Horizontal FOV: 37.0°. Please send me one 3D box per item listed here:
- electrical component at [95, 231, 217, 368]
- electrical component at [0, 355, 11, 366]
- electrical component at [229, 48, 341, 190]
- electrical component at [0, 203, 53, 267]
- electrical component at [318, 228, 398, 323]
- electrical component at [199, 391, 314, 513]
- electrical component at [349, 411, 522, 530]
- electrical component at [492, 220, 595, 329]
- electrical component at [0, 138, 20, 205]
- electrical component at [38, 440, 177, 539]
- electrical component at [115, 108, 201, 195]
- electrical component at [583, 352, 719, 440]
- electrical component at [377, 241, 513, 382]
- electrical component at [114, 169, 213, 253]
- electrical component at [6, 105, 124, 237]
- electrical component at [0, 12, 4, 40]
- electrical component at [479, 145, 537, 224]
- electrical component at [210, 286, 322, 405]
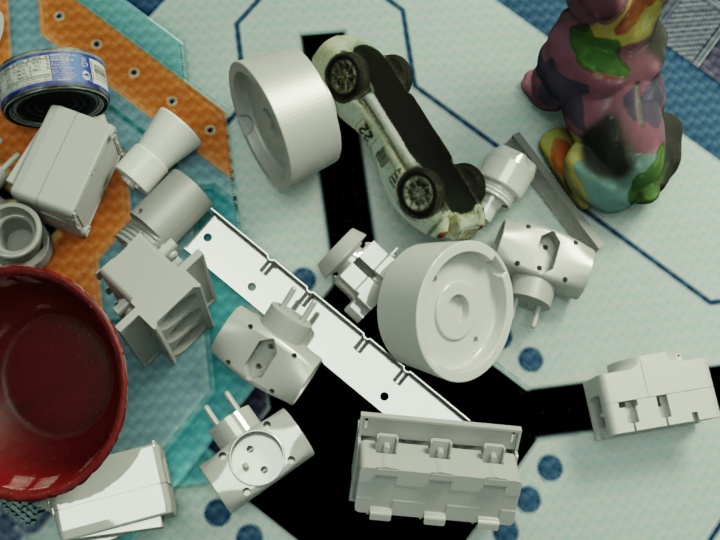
[{"bbox_3d":[-0.151,0.022,0.802,0.063,0.121,0.079,43,76,9],"label":"electrical component"},{"bbox_3d":[-0.263,0.040,0.825,0.083,0.047,0.075,8,74,-3],"label":"electrical component"},{"bbox_3d":[-0.054,-0.125,0.860,0.060,0.108,0.108,-25,78,-17],"label":"electrical component"},{"bbox_3d":[-0.266,-0.023,0.838,0.045,0.055,0.045,1,75,-5],"label":"electrical component"},{"bbox_3d":[0.000,0.000,0.861,0.055,0.048,0.066,44,76,-1],"label":"electrical component"},{"bbox_3d":[-0.088,0.130,0.818,0.077,0.044,0.079,-34,80,-13],"label":"electrical component"},{"bbox_3d":[0.057,0.154,0.808,0.121,0.063,0.078,6,115,-3],"label":"electrical component"},{"bbox_3d":[0.142,0.008,0.872,0.077,0.043,0.079,19,74,0],"label":"electrical component"},{"bbox_3d":[-0.306,-0.071,0.853,0.077,0.044,0.079,40,75,6],"label":"electrical component"},{"bbox_3d":[-0.186,0.169,0.790,0.096,0.061,0.061,-14,76,-8],"label":"electrical component"},{"bbox_3d":[-0.167,-0.094,0.874,0.044,0.044,0.065,39,80,6],"label":"electrical component"},{"bbox_3d":[0.229,0.098,0.851,0.089,0.050,0.055,-8,76,-7],"label":"electrical component"},{"bbox_3d":[0.061,0.029,0.834,0.108,0.060,0.108,-6,99,-41],"label":"electrical component"},{"bbox_3d":[-0.161,-0.037,0.857,0.043,0.043,0.081,41,76,6],"label":"electrical component"},{"bbox_3d":[-0.232,-0.085,0.854,0.061,0.061,0.096,20,74,0],"label":"electrical component"},{"bbox_3d":[-0.326,-0.152,0.869,0.074,0.052,0.138,26,74,2],"label":"electrical component"},{"bbox_3d":[0.115,-0.069,0.891,0.043,0.043,0.062,30,82,3],"label":"electrical component"},{"bbox_3d":[-0.063,0.051,0.834,0.077,0.043,0.079,33,98,4],"label":"electrical component"}]
